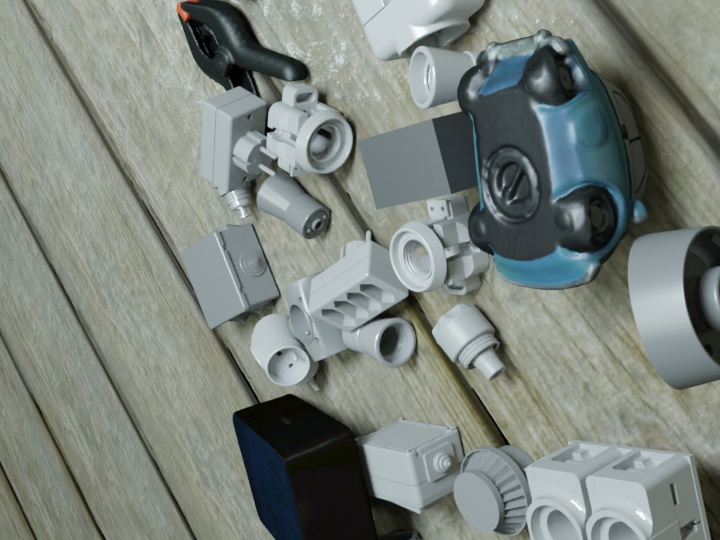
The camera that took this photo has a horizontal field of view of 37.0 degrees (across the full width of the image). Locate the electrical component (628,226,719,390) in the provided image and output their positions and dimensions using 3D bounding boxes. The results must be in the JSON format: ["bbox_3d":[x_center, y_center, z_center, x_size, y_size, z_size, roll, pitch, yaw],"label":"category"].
[{"bbox_3d":[0.201,0.022,0.655,0.064,0.099,0.099,-17,92,48],"label":"electrical component"}]

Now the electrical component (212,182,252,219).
[{"bbox_3d":[-0.129,-0.089,1.084,0.040,0.040,0.078,-23,87,54],"label":"electrical component"}]

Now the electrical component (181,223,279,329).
[{"bbox_3d":[-0.136,0.006,1.129,0.100,0.048,0.099,-28,83,54],"label":"electrical component"}]

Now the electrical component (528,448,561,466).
[{"bbox_3d":[0.158,0.165,0.818,0.045,0.045,0.055,-41,72,52],"label":"electrical component"}]

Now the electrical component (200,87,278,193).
[{"bbox_3d":[-0.104,-0.112,0.992,0.076,0.047,0.083,33,135,27],"label":"electrical component"}]

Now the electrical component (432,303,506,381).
[{"bbox_3d":[0.091,0.060,0.861,0.062,0.043,0.043,52,140,23],"label":"electrical component"}]

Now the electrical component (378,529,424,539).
[{"bbox_3d":[-0.010,0.301,1.051,0.186,0.105,0.060,-15,94,54],"label":"electrical component"}]

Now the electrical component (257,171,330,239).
[{"bbox_3d":[-0.060,-0.058,1.008,0.065,0.044,0.044,38,133,31],"label":"electrical component"}]

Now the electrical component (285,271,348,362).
[{"bbox_3d":[-0.045,0.048,1.033,0.079,0.044,0.077,-29,82,63],"label":"electrical component"}]

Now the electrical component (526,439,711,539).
[{"bbox_3d":[0.184,0.219,0.735,0.105,0.060,0.186,-4,102,53],"label":"electrical component"}]

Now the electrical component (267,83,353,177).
[{"bbox_3d":[-0.043,-0.117,0.944,0.057,0.058,0.078,32,125,43],"label":"electrical component"}]

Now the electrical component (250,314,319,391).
[{"bbox_3d":[-0.068,0.091,1.076,0.079,0.044,0.077,49,-177,-26],"label":"electrical component"}]

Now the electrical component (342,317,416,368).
[{"bbox_3d":[0.014,0.060,0.965,0.065,0.044,0.044,12,115,56],"label":"electrical component"}]

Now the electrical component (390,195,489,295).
[{"bbox_3d":[0.061,-0.015,0.853,0.058,0.057,0.078,3,108,52],"label":"electrical component"}]

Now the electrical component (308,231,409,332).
[{"bbox_3d":[0.000,0.000,0.945,0.083,0.047,0.075,-33,40,41],"label":"electrical component"}]

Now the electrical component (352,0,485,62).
[{"bbox_3d":[0.044,-0.196,0.795,0.095,0.054,0.059,-28,83,54],"label":"electrical component"}]

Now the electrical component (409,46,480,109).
[{"bbox_3d":[0.073,-0.139,0.772,0.044,0.065,0.044,174,90,-70],"label":"electrical component"}]

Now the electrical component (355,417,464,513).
[{"bbox_3d":[0.050,0.174,0.951,0.096,0.062,0.061,-1,105,53],"label":"electrical component"}]
